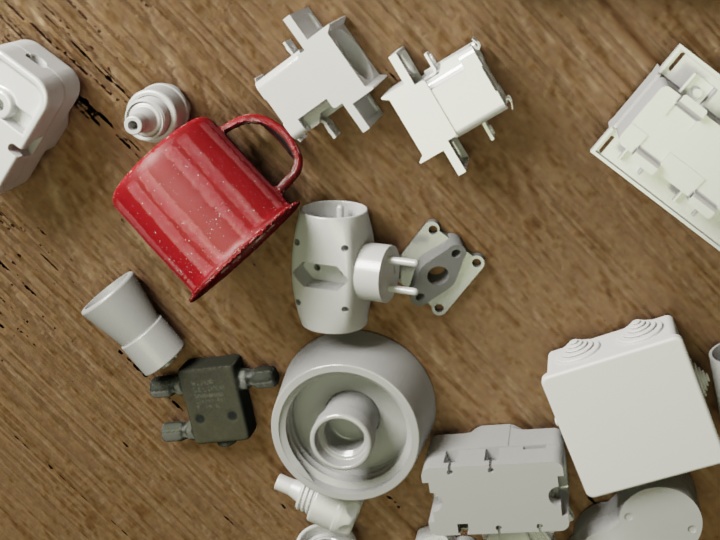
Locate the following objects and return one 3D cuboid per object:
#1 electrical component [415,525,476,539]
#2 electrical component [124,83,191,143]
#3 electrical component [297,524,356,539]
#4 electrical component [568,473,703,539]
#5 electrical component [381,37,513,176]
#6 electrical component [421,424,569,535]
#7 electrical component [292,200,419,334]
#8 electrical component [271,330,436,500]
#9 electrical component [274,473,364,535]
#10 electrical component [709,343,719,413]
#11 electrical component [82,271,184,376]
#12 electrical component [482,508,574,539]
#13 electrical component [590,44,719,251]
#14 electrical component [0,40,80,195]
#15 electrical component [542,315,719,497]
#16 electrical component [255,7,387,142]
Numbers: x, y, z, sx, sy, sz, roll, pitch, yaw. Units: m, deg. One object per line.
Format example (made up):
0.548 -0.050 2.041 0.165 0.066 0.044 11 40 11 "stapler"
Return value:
0.061 0.224 0.743 0.058 0.057 0.078 -20 104 17 "electrical component"
-0.130 -0.096 0.669 0.035 0.061 0.035 3 109 10 "electrical component"
-0.023 0.214 0.763 0.066 0.048 0.055 3 117 10 "electrical component"
0.166 0.192 0.702 0.052 0.073 0.138 38 111 -3 "electrical component"
0.053 -0.102 0.642 0.064 0.042 0.081 -30 101 15 "electrical component"
0.091 0.137 0.708 0.089 0.055 0.050 -6 107 13 "electrical component"
0.000 0.000 0.682 0.079 0.043 0.077 8 110 22 "electrical component"
-0.007 0.101 0.713 0.108 0.060 0.108 3 109 10 "electrical component"
-0.030 0.159 0.751 0.061 0.035 0.035 22 111 6 "electrical component"
0.245 0.086 0.667 0.043 0.043 0.081 -11 106 15 "electrical component"
-0.151 0.039 0.731 0.044 0.044 0.065 -34 104 19 "electrical component"
0.116 0.176 0.729 0.061 0.035 0.035 -30 101 16 "electrical component"
0.205 -0.059 0.615 0.121 0.063 0.078 37 111 -3 "electrical component"
-0.226 -0.097 0.689 0.054 0.059 0.095 37 111 -3 "electrical component"
0.171 0.084 0.678 0.100 0.048 0.099 -20 104 17 "electrical component"
-0.025 -0.115 0.653 0.064 0.042 0.081 -32 99 21 "electrical component"
